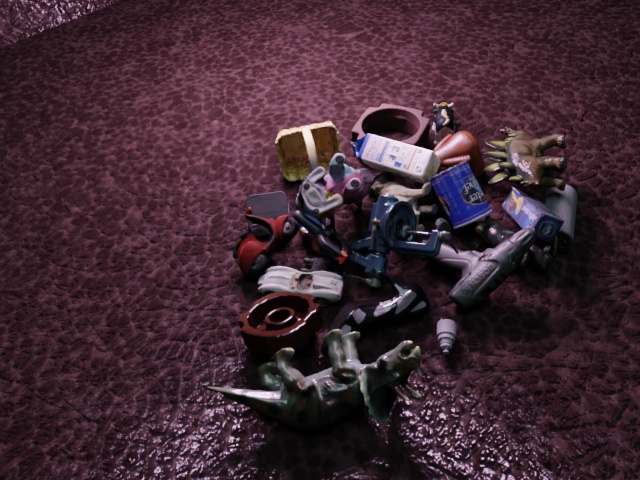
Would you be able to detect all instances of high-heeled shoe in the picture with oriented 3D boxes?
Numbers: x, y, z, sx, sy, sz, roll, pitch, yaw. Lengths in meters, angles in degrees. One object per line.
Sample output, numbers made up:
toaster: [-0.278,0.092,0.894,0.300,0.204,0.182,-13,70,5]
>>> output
high-heeled shoe: [0.123,0.181,1.164,0.145,0.086,0.249,41,83,-7]

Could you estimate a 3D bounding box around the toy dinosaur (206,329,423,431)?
toy dinosaur: [0.001,0.290,1.024,0.405,0.131,0.192,-23,65,1]

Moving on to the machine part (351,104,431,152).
machine part: [0.207,-0.304,1.576,0.202,0.087,0.201,16,50,22]

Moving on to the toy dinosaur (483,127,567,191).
toy dinosaur: [0.528,-0.219,1.391,0.199,0.104,0.471,3,26,19]

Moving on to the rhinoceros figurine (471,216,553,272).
rhinoceros figurine: [0.450,0.015,1.262,0.112,0.073,0.191,-27,47,-31]

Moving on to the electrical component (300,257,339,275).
electrical component: [0.002,0.068,1.293,0.094,0.021,0.063,6,47,13]

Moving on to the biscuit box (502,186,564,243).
biscuit box: [0.498,-0.062,1.269,0.063,0.059,0.203,20,21,-8]

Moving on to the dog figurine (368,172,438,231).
dog figurine: [0.179,-0.086,1.380,0.191,0.121,0.172,19,48,41]

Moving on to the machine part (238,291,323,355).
machine part: [-0.082,0.175,1.139,0.179,0.056,0.179,-11,23,5]

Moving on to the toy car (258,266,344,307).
toy car: [-0.046,0.104,1.241,0.202,0.056,0.073,6,48,12]

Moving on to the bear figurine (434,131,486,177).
bear figurine: [0.338,-0.208,1.470,0.196,0.131,0.120,-32,48,2]

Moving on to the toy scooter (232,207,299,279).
toy scooter: [-0.152,-0.004,1.307,0.135,0.075,0.184,36,80,11]

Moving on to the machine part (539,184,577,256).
machine part: [0.578,-0.054,1.302,0.079,0.079,0.243,12,49,17]

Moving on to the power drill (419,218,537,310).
power drill: [0.342,0.030,1.213,0.208,0.086,0.232,36,88,36]

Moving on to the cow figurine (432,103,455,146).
cow figurine: [0.368,-0.364,1.605,0.068,0.098,0.167,-4,47,12]

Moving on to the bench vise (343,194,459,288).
bench vise: [0.179,0.007,1.208,0.241,0.128,0.223,6,71,43]

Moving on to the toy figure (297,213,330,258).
toy figure: [-0.001,-0.005,1.340,0.064,0.057,0.155,-30,55,-12]

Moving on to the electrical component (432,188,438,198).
electrical component: [0.345,-0.133,1.413,0.102,0.078,0.045,-4,71,10]

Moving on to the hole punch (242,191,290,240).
hole punch: [-0.131,-0.055,1.395,0.142,0.092,0.115,-6,77,-2]

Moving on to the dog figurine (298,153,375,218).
dog figurine: [0.049,-0.120,1.347,0.191,0.219,0.108,-37,78,5]
